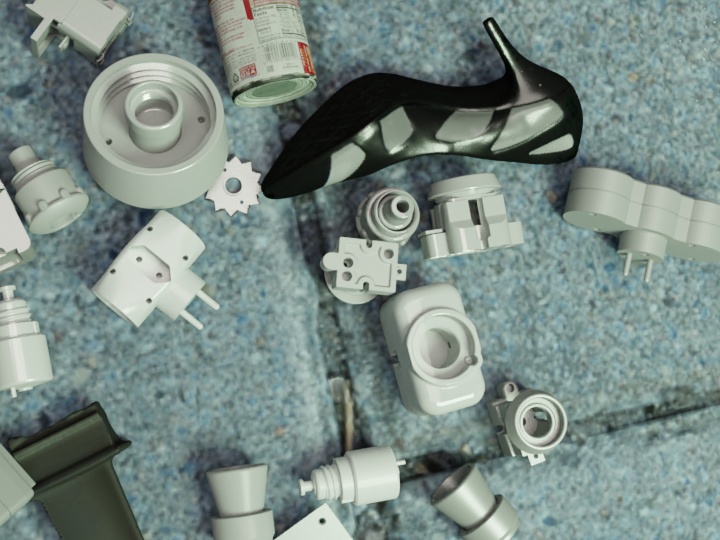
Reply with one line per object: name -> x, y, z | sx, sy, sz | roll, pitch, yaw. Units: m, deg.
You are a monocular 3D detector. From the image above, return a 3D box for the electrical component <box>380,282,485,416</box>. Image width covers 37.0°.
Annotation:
electrical component -> 0.055, 0.060, 0.812 | 0.054, 0.059, 0.095 | -14, 85, -14

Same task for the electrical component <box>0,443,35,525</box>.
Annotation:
electrical component -> -0.267, 0.153, 0.719 | 0.061, 0.096, 0.061 | 49, 47, -2

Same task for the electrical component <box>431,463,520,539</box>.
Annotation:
electrical component -> 0.087, 0.180, 0.809 | 0.045, 0.045, 0.055 | -43, 93, -14

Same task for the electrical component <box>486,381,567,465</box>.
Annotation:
electrical component -> 0.129, 0.116, 0.822 | 0.048, 0.055, 0.066 | -18, 86, -14

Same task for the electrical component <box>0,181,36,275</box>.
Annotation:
electrical component -> -0.271, -0.041, 0.758 | 0.050, 0.056, 0.089 | -27, 88, -14

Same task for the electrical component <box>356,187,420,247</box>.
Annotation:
electrical component -> 0.025, -0.042, 0.818 | 0.048, 0.062, 0.048 | 2, 82, -12

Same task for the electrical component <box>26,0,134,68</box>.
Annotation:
electrical component -> -0.208, -0.189, 0.800 | 0.064, 0.042, 0.081 | 34, 77, -7

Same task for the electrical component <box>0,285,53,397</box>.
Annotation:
electrical component -> -0.243, 0.050, 0.759 | 0.040, 0.040, 0.078 | -11, 84, -13

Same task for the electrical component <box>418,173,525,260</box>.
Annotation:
electrical component -> 0.084, -0.042, 0.834 | 0.078, 0.058, 0.057 | -9, 87, -13

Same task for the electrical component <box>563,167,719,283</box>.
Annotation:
electrical component -> 0.229, -0.027, 0.865 | 0.138, 0.052, 0.073 | 16, 79, -10

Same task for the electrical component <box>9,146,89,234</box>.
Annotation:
electrical component -> -0.230, -0.060, 0.776 | 0.048, 0.048, 0.062 | -32, 83, -15

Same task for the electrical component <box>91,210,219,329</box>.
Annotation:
electrical component -> -0.140, 0.010, 0.785 | 0.079, 0.043, 0.077 | 40, 76, -4

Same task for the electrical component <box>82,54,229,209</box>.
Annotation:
electrical component -> -0.149, -0.105, 0.779 | 0.108, 0.060, 0.108 | 3, 69, -8

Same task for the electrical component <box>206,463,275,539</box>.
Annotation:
electrical component -> -0.086, 0.170, 0.774 | 0.045, 0.045, 0.055 | -6, 84, -13

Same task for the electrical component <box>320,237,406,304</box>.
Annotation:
electrical component -> 0.000, 0.000, 0.810 | 0.066, 0.055, 0.048 | 6, 81, -11

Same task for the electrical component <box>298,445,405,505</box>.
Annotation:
electrical component -> -0.006, 0.154, 0.795 | 0.078, 0.040, 0.040 | -7, 84, -13
